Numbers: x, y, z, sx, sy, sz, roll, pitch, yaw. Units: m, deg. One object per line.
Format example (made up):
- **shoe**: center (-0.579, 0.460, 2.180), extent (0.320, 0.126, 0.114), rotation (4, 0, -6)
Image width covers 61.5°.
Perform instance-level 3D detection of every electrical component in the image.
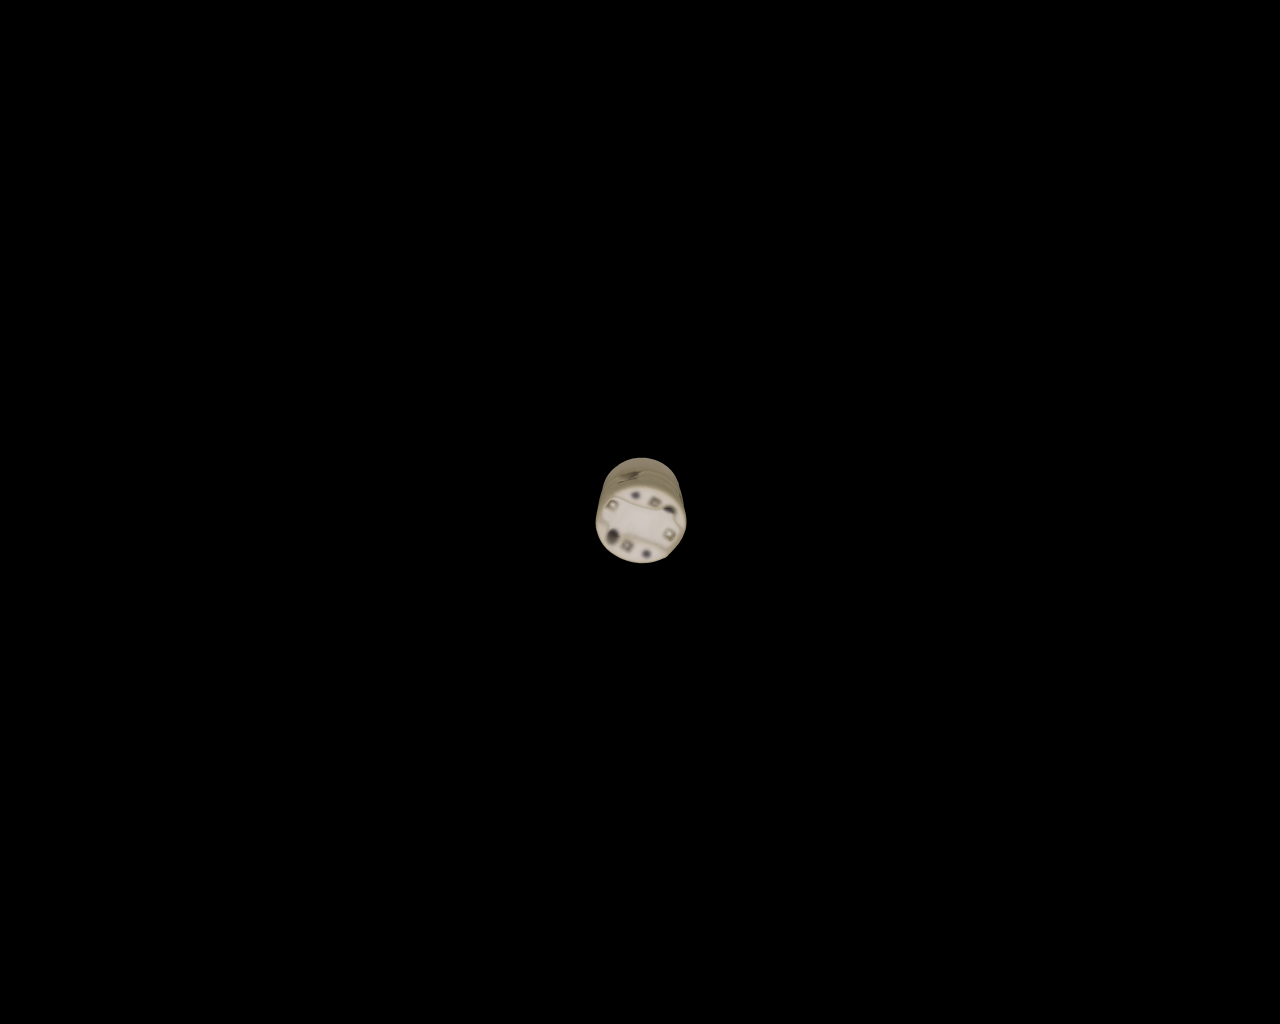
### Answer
- **electrical component**: center (0.001, -0.003, 0.650), extent (0.055, 0.055, 0.047), rotation (0, 27, 0)
